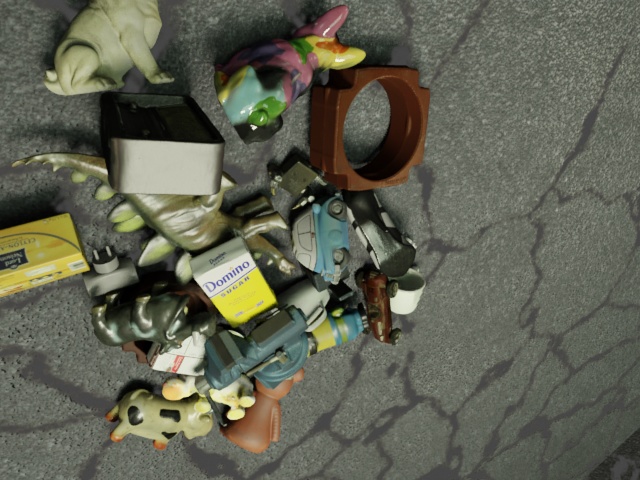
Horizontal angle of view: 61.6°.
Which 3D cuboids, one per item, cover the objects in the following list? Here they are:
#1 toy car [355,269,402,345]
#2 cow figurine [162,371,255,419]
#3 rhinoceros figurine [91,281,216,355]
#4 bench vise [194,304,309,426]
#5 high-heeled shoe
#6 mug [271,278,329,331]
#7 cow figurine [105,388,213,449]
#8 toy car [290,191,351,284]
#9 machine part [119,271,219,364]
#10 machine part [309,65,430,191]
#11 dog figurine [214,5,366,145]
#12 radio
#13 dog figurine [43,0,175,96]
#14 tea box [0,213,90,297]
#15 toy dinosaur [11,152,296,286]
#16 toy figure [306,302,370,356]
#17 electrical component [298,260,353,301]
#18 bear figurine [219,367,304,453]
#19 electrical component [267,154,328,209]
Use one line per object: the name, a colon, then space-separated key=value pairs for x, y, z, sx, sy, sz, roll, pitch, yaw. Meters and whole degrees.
toy car: x=0.124 y=0.149 z=1.146 sx=0.053 sy=0.089 sz=0.201 roll=-44 pitch=138 yaw=-42
cow figurine: x=-0.209 y=0.268 z=1.008 sx=0.167 sy=0.098 sz=0.068 roll=20 pitch=117 yaw=-20
rhinoceros figurine: x=-0.258 y=0.127 z=0.832 sx=0.190 sy=0.073 sz=0.112 roll=-5 pitch=102 yaw=3
bench vise: x=-0.105 y=0.221 z=0.961 sx=0.223 sy=0.129 sz=0.240 roll=-45 pitch=150 yaw=-15
high-heeled shoe: x=0.107 y=-0.019 z=1.051 sx=0.086 sy=0.145 sz=0.248 roll=-36 pitch=148 yaw=-4
mug: x=-0.029 y=0.126 z=1.044 sx=0.107 sy=0.110 sz=0.080 roll=-41 pitch=127 yaw=-21
cow figurine: x=-0.289 y=0.331 z=1.026 sx=0.194 sy=0.086 sz=0.127 roll=31 pitch=106 yaw=-38
toy car: x=-0.002 y=-0.003 z=0.963 sx=0.103 sy=0.161 sz=0.109 roll=0 pitch=161 yaw=-3
machine part: x=-0.265 y=0.134 z=0.938 sx=0.179 sy=0.056 sz=0.179 roll=-13 pitch=122 yaw=-22
machine part: x=0.083 y=-0.192 z=0.911 sx=0.201 sy=0.087 sz=0.200 roll=-12 pitch=115 yaw=-34
dog figurine: x=-0.039 y=-0.245 z=0.776 sx=0.219 sy=0.192 sz=0.108 roll=-27 pitch=123 yaw=6
radio: x=-0.214 y=-0.132 z=0.703 sx=0.131 sy=0.230 sz=0.073 roll=-2 pitch=117 yaw=-24
dog figurine: x=-0.275 y=-0.285 z=0.673 sx=0.172 sy=0.121 sz=0.190 roll=-18 pitch=111 yaw=-24
tea box: x=-0.422 y=0.027 z=0.749 sx=0.170 sy=0.068 sz=0.098 roll=-17 pitch=168 yaw=-22
toy dinosaur: x=-0.211 y=-0.039 z=0.837 sx=0.198 sy=0.105 sz=0.470 roll=-49 pitch=128 yaw=5
toy figure: x=0.012 y=0.182 z=1.097 sx=0.180 sy=0.089 sz=0.082 roll=-16 pitch=84 yaw=-6
electrical component: x=0.016 y=0.063 z=1.019 sx=0.075 sy=0.119 sz=0.047 roll=-25 pitch=128 yaw=-13
bear figurine: x=-0.121 y=0.333 z=1.119 sx=0.120 sy=0.132 sz=0.196 roll=24 pitch=72 yaw=-4
electrical component: x=-0.042 y=-0.100 z=0.928 sx=0.078 sy=0.045 sz=0.102 roll=-34 pitch=135 yaw=21
